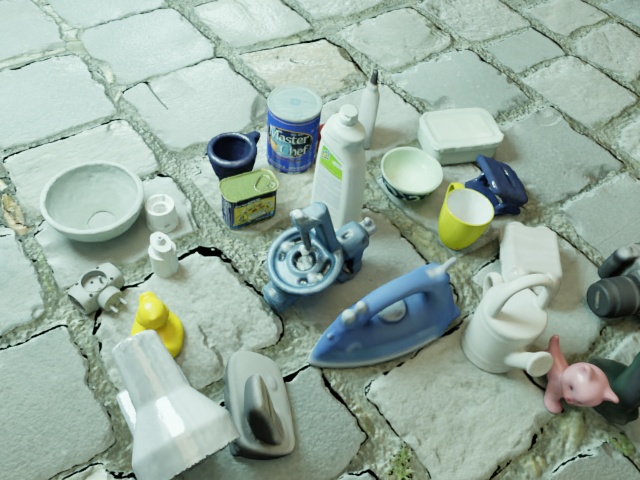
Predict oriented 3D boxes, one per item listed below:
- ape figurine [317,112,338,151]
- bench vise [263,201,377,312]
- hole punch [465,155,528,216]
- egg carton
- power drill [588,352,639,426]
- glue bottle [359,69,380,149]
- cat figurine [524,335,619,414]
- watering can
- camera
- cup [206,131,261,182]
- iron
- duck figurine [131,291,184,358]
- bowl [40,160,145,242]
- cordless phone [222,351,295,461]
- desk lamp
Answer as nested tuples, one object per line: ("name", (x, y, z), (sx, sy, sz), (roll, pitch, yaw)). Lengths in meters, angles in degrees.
("ape figurine", (0.034, -0.220, 1.155), (0.076, 0.092, 0.077), (-32, 62, -28))
("bench vise", (-0.001, -0.003, 0.899), (0.121, 0.220, 0.208), (32, 55, 17))
("hole punch", (0.348, -0.110, 1.111), (0.101, 0.091, 0.108), (-6, 53, -12))
("egg carton", (0.369, 0.036, 1.014), (0.107, 0.069, 0.150), (10, 52, 0))
("power drill", (0.474, 0.172, 0.833), (0.075, 0.208, 0.229), (12, 52, 2))
("glue bottle", (0.098, -0.270, 1.150), (0.037, 0.173, 0.078), (7, 52, -1))
("cat figurine", (0.376, 0.201, 0.855), (0.067, 0.118, 0.127), (-13, 55, -17))
("watering can", (0.292, 0.120, 0.858), (0.101, 0.194, 0.172), (-25, 59, -24))
("camera", (0.531, 0.075, 0.985), (0.137, 0.101, 0.143), (-7, 53, -12))
("cup", (-0.155, -0.146, 1.071), (0.091, 0.095, 0.118), (33, 55, 18))
("iron", (0.101, 0.108, 0.876), (0.259, 0.141, 0.118), (-22, 58, -22))
("duck figurine", (-0.245, 0.125, 0.852), (0.078, 0.086, 0.104), (-16, 56, -19))
("bowl", (-0.382, -0.054, 0.981), (0.167, 0.075, 0.167), (4, 52, -5))
("cordless phone", (-0.081, 0.199, 0.753), (0.094, 0.185, 0.147), (-9, 54, -14))
("desk lamp", (-0.190, 0.216, 0.707), (0.118, 0.213, 0.202), (-26, 59, -24))
